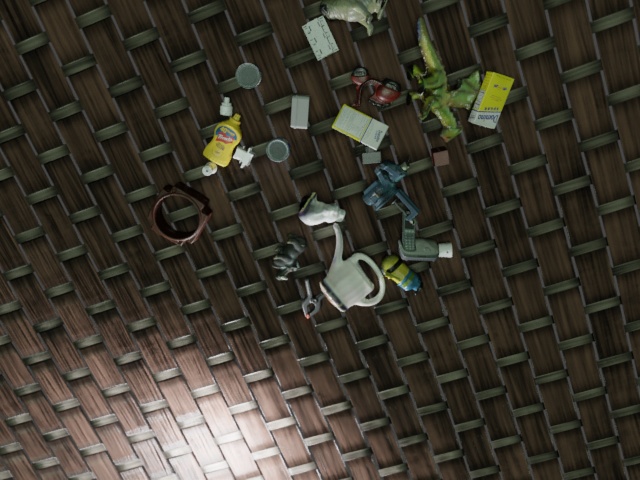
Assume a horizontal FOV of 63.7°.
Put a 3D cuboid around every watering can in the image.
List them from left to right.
[{"bbox_3d":[0.092,0.123,1.929,0.224,0.105,0.345,-39,101,1],"label":"watering can"}]

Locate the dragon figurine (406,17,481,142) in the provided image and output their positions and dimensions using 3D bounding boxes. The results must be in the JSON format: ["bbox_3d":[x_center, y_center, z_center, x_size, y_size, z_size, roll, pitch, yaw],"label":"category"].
[{"bbox_3d":[0.426,-0.529,1.734,0.243,0.124,0.404,-4,110,-13],"label":"dragon figurine"}]

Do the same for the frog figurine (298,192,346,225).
[{"bbox_3d":[0.006,-0.094,1.872,0.158,0.125,0.135,34,141,-16],"label":"frog figurine"}]
